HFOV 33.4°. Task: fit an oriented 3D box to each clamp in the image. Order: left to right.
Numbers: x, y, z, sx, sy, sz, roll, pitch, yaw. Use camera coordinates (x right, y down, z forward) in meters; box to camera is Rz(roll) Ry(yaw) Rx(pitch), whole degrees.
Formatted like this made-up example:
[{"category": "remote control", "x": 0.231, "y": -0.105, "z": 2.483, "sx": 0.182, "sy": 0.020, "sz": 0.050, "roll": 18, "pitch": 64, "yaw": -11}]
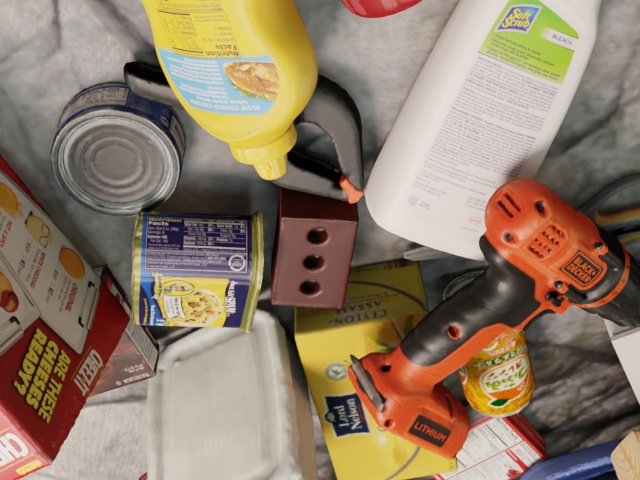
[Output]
[{"category": "clamp", "x": -0.024, "y": -0.094, "z": 0.673, "sx": 0.171, "sy": 0.039, "sz": 0.120, "roll": 35, "pitch": 123, "yaw": -22}]

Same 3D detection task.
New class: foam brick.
[{"category": "foam brick", "x": -0.005, "y": 0.001, "z": 0.735, "sx": 0.053, "sy": 0.051, "sz": 0.078, "roll": 4, "pitch": 126, "yaw": -5}]

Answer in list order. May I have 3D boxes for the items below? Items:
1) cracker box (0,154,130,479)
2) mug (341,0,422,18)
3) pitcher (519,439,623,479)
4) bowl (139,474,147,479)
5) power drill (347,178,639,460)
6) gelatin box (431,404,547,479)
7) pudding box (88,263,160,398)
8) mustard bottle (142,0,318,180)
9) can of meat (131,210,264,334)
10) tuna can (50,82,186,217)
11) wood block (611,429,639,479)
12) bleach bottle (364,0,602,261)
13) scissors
[{"category": "cracker box", "x": -0.226, "y": 0.024, "z": 0.652, "sx": 0.072, "sy": 0.164, "sz": 0.213, "roll": -28, "pitch": 110, "yaw": 21}, {"category": "mug", "x": 0.020, "y": -0.176, "z": 0.589, "sx": 0.117, "sy": 0.093, "sz": 0.081, "roll": -3, "pitch": 140, "yaw": 40}, {"category": "pitcher", "x": 0.284, "y": 0.232, "z": 0.873, "sx": 0.243, "sy": 0.145, "sz": 0.149, "roll": -22, "pitch": 158, "yaw": 10}, {"category": "bowl", "x": -0.092, "y": 0.260, "z": 0.925, "sx": 0.162, "sy": 0.055, "sz": 0.162, "roll": -1, "pitch": 126, "yaw": -1}, {"category": "power drill", "x": 0.124, "y": 0.060, "z": 0.708, "sx": 0.188, "sy": 0.057, "sz": 0.184, "roll": -47, "pitch": 132, "yaw": 12}, {"category": "gelatin box", "x": 0.131, "y": 0.170, "z": 0.879, "sx": 0.089, "sy": 0.030, "sz": 0.073, "roll": -33, "pitch": 120, "yaw": 21}, {"category": "pudding box", "x": -0.189, "y": 0.075, "z": 0.793, "sx": 0.113, "sy": 0.039, "sz": 0.090, "roll": -19, "pitch": 124, "yaw": 12}, {"category": "mustard bottle", "x": -0.051, "y": -0.114, "z": 0.596, "sx": 0.096, "sy": 0.058, "sz": 0.191, "roll": 9, "pitch": 134, "yaw": 30}, {"category": "can of meat", "x": -0.085, "y": 0.022, "z": 0.726, "sx": 0.084, "sy": 0.057, "sz": 0.102, "roll": 2, "pitch": 151, "yaw": -9}, {"category": "tuna can", "x": -0.132, "y": -0.057, "z": 0.699, "sx": 0.086, "sy": 0.033, "sz": 0.086, "roll": -1, "pitch": 127, "yaw": -1}, {"category": "wood block", "x": 0.332, "y": 0.161, "z": 0.773, "sx": 0.206, "sy": 0.091, "sz": 0.090, "roll": -15, "pitch": 156, "yaw": -2}, {"category": "bleach bottle", "x": 0.121, "y": -0.107, "z": 0.652, "sx": 0.102, "sy": 0.068, "sz": 0.251, "roll": 16, "pitch": 122, "yaw": -19}, {"category": "scissors", "x": 0.170, "y": 0.008, "z": 0.767, "sx": 0.202, "sy": 0.016, "sz": 0.096, "roll": -21, "pitch": 124, "yaw": 14}]
